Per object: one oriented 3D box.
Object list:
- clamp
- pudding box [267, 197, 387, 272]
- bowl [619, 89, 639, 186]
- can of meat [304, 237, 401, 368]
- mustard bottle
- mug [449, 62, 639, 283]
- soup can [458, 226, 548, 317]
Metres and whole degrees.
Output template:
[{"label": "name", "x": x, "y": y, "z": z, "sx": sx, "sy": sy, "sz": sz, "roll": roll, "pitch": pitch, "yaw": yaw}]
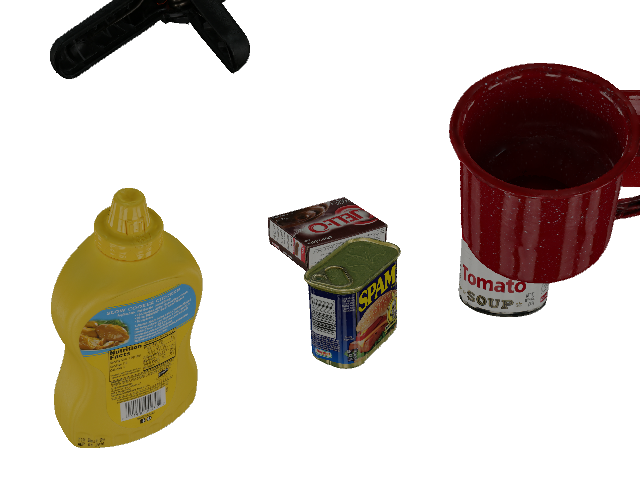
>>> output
[{"label": "clamp", "x": -0.084, "y": -0.153, "z": 0.674, "sx": 0.120, "sy": 0.171, "sz": 0.039, "roll": 10, "pitch": -43, "yaw": 12}, {"label": "pudding box", "x": 0.008, "y": -0.008, "z": 1.249, "sx": 0.113, "sy": 0.039, "sz": 0.090, "roll": -18, "pitch": 31, "yaw": -27}, {"label": "bowl", "x": 0.283, "y": -0.090, "z": 0.977, "sx": 0.162, "sy": 0.055, "sz": 0.162, "roll": -4, "pitch": 24, "yaw": 1}, {"label": "can of meat", "x": 0.031, "y": 0.057, "z": 0.975, "sx": 0.058, "sy": 0.084, "sz": 0.101, "roll": 14, "pitch": 30, "yaw": 29}, {"label": "mustard bottle", "x": -0.122, "y": 0.047, "z": 0.678, "sx": 0.096, "sy": 0.192, "sz": 0.058, "roll": -17, "pitch": 47, "yaw": -28}, {"label": "mug", "x": 0.126, "y": -0.032, "z": 0.557, "sx": 0.117, "sy": 0.093, "sz": 0.081, "roll": -3, "pitch": -39, "yaw": 5}, {"label": "soup can", "x": 0.136, "y": -0.004, "z": 0.782, "sx": 0.068, "sy": 0.102, "sz": 0.068, "roll": 0, "pitch": 24, "yaw": 0}]
